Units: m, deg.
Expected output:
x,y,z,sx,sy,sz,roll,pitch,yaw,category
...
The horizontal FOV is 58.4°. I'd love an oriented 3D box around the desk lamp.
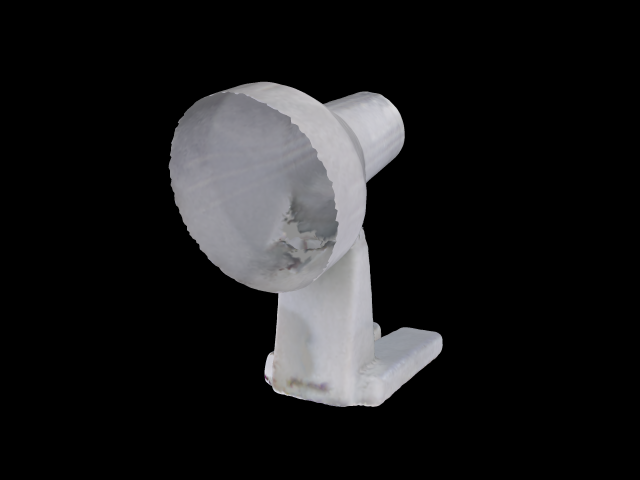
x,y,z,sx,sy,sz,roll,pitch,yaw,category
0.004,0.001,0.400,0.117,0.213,0.204,6,11,32,desk lamp
